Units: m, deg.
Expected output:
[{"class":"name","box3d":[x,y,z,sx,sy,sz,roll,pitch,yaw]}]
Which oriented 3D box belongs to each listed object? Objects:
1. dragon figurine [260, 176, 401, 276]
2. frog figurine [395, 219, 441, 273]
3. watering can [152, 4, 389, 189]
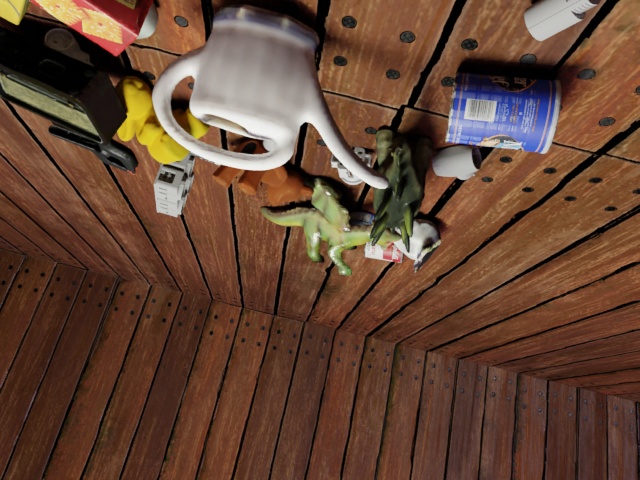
[{"class":"dragon figurine","box3d":[0.004,-0.062,1.235,0.413,0.124,0.237,26,141,22]},{"class":"frog figurine","box3d":[0.208,-0.018,1.250,0.161,0.123,0.136,45,177,20]},{"class":"watering can","box3d":[-0.054,-0.200,0.723,0.347,0.225,0.104,14,177,-1]}]
